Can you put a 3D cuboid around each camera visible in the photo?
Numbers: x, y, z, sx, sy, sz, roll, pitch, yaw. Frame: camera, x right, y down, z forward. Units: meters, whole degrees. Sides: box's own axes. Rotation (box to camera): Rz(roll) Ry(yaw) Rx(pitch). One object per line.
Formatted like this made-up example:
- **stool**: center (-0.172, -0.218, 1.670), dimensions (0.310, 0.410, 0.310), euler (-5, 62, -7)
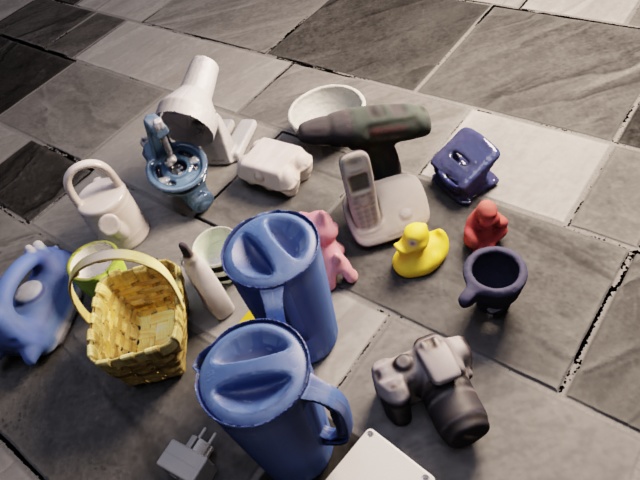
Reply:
- **camera**: center (0.155, 0.207, 0.772), dimensions (0.143, 0.101, 0.136), euler (-21, 48, -4)

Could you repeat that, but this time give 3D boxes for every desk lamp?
- **desk lamp**: center (-0.237, -0.256, 1.192), dimensions (0.117, 0.214, 0.203), euler (4, 52, 18)

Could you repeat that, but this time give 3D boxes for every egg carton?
- **egg carton**: center (-0.093, -0.148, 1.159), dimensions (0.149, 0.069, 0.107), euler (18, 57, 27)

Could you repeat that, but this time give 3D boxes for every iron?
- **iron**: center (-0.512, 0.088, 1.015), dimensions (0.118, 0.142, 0.258), euler (-2, 50, 12)

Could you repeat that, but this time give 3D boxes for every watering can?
- **watering can**: center (-0.405, -0.069, 1.087), dimensions (0.172, 0.194, 0.101), euler (30, 63, 33)

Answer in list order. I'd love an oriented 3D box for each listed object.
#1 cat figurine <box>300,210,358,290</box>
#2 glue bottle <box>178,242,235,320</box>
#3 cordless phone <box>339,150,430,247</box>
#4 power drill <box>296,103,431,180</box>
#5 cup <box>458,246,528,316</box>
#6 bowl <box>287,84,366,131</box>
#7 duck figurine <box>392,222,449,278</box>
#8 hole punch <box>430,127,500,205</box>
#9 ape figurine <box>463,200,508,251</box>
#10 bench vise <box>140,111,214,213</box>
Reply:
- **cat figurine**: center (0.009, 0.003, 0.972), dimensions (0.067, 0.118, 0.127), euler (-23, 49, -6)
- **glue bottle**: center (-0.195, 0.060, 0.938), dimensions (0.037, 0.173, 0.078), euler (-39, 52, -18)
- **cordless phone**: center (0.106, -0.085, 0.977), dimensions (0.147, 0.185, 0.094), euler (-21, 48, -4)
- **power drill**: center (0.087, -0.152, 1.024), dimensions (0.229, 0.209, 0.075), euler (-17, 48, -1)
- **cup**: center (0.253, 0.079, 0.861), dimensions (0.118, 0.095, 0.091), euler (-37, 51, -18)
- **bowl**: center (0.020, -0.253, 1.217), dimensions (0.167, 0.075, 0.167), euler (-7, 49, 8)
- **duck figurine**: center (0.165, 0.005, 0.952), dimensions (0.104, 0.086, 0.077), euler (-29, 49, -11)
- **hole punch**: center (0.264, -0.137, 1.045), dimensions (0.101, 0.091, 0.108), euler (-30, 50, -12)
- **ape figurine**: center (0.273, -0.028, 0.949), dimensions (0.077, 0.092, 0.076), euler (-12, 48, 5)
- **bench vise**: center (-0.315, -0.166, 1.129), dimensions (0.206, 0.220, 0.122), euler (19, 57, 28)
